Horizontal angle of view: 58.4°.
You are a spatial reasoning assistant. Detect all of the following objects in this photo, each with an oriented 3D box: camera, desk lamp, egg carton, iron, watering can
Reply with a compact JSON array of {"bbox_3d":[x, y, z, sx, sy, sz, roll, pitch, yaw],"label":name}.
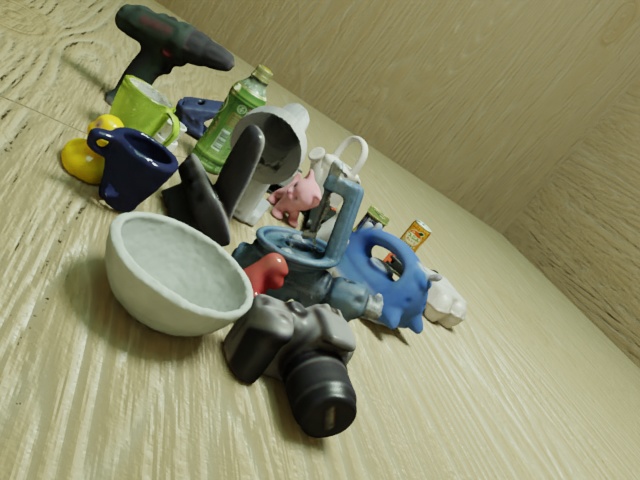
[{"bbox_3d":[-0.014,0.133,0.621,0.144,0.100,0.136,28,19,-29],"label":"camera"},{"bbox_3d":[-0.098,-0.138,0.980,0.118,0.213,0.203,35,17,-6],"label":"desk lamp"},{"bbox_3d":[0.249,0.121,1.244,0.108,0.069,0.150,26,20,-34],"label":"egg carton"},{"bbox_3d":[0.104,0.045,1.026,0.119,0.141,0.257,18,25,-47],"label":"iron"},{"bbox_3d":[0.040,-0.163,1.362,0.100,0.194,0.173,44,18,21],"label":"watering can"}]

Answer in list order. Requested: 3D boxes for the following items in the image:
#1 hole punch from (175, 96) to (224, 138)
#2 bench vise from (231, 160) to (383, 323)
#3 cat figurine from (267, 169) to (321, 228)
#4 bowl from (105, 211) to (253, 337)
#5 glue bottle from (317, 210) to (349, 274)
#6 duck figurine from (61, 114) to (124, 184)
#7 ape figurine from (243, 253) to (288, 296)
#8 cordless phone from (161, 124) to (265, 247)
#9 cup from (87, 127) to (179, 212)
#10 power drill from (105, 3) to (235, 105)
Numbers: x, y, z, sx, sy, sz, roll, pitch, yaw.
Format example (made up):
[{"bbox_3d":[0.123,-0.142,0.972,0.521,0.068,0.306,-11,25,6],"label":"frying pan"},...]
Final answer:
[{"bbox_3d":[-0.259,-0.276,1.237,0.101,0.091,0.108,30,18,-22],"label":"hole punch"},{"bbox_3d":[0.011,0.014,0.784,0.208,0.219,0.121,31,17,-18],"label":"bench vise"},{"bbox_3d":[-0.042,-0.092,1.138,0.067,0.117,0.127,28,18,-27],"label":"cat figurine"},{"bbox_3d":[-0.158,0.047,0.604,0.168,0.074,0.167,34,17,-11],"label":"bowl"},{"bbox_3d":[0.008,0.003,0.888,0.078,0.173,0.037,31,17,-18],"label":"glue bottle"},{"bbox_3d":[-0.298,-0.132,0.783,0.078,0.086,0.104,33,17,-15],"label":"duck figurine"},{"bbox_3d":[-0.074,0.057,0.719,0.076,0.092,0.078,37,16,0],"label":"ape figurine"},{"bbox_3d":[-0.142,-0.097,0.830,0.094,0.185,0.147,22,22,-41],"label":"cordless phone"},{"bbox_3d":[-0.254,-0.088,0.736,0.118,0.095,0.091,21,23,-44],"label":"cup"},{"bbox_3d":[-0.297,-0.318,1.067,0.229,0.208,0.076,37,16,-1],"label":"power drill"}]
